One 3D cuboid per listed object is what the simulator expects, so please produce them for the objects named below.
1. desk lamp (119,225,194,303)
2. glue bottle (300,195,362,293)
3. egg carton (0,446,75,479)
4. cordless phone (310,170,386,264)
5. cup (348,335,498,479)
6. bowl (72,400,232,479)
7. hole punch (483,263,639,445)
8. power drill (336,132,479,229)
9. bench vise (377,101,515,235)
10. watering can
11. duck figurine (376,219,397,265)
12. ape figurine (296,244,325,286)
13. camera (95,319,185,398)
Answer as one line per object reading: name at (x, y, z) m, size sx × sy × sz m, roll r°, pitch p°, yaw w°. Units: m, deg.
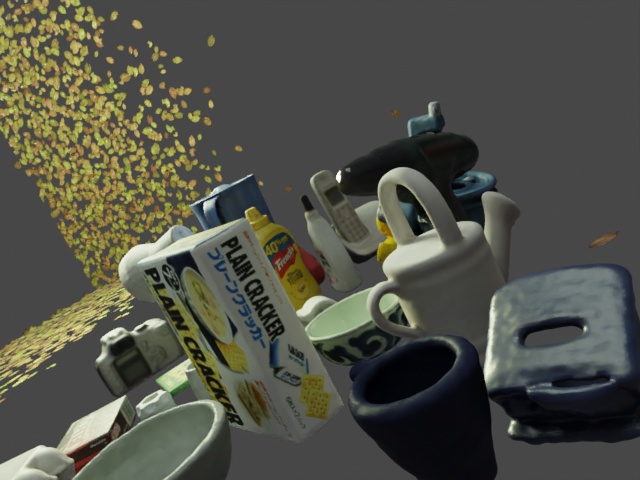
desk lamp at (-0.278, 0.084, 1.145) m, size 0.202 × 0.214 × 0.118 m, roll -20°, pitch 12°, yaw 33°
glue bottle at (0.009, 0.003, 0.946) m, size 0.037 × 0.173 × 0.078 m, roll -30°, pitch 11°, yaw -18°
egg carton at (-0.359, 0.302, 0.656) m, size 0.150 × 0.069 × 0.107 m, roll -27°, pitch 10°, yaw -1°
cordless phone at (0.070, -0.061, 1.084) m, size 0.148 × 0.185 × 0.094 m, roll -33°, pitch 12°, yaw -31°
cup at (0.070, 0.126, 0.393) m, size 0.092 × 0.095 × 0.117 m, roll -32°, pitch 12°, yaw -29°
bowl at (-0.143, 0.221, 0.508) m, size 0.167 × 0.075 × 0.167 m, roll -26°, pitch 10°, yaw 5°
hole punch at (0.171, 0.077, 0.397) m, size 0.108 × 0.091 × 0.101 m, roll -19°, pitch 13°, yaw 37°
power drill at (0.137, -0.035, 0.711) m, size 0.230 × 0.208 × 0.075 m, roll -35°, pitch 13°, yaw -38°
bench vise at (0.160, -0.082, 0.860) m, size 0.207 × 0.220 × 0.122 m, roll -22°, pitch 11°, yaw 23°
watering can at (0.116, 0.017, 0.545) m, size 0.173 × 0.194 × 0.100 m, roll -35°, pitch 13°, yaw -38°
duck figurine at (0.124, -0.012, 0.982) m, size 0.077 × 0.086 × 0.105 m, roll -18°, pitch 13°, yaw 39°
ape figurine at (-0.036, 0.047, 1.071) m, size 0.078 × 0.092 × 0.076 m, roll -32°, pitch 12°, yaw -29°
camera at (-0.345, 0.201, 1.047) m, size 0.143 × 0.101 × 0.136 m, roll -32°, pitch 12°, yaw -31°
